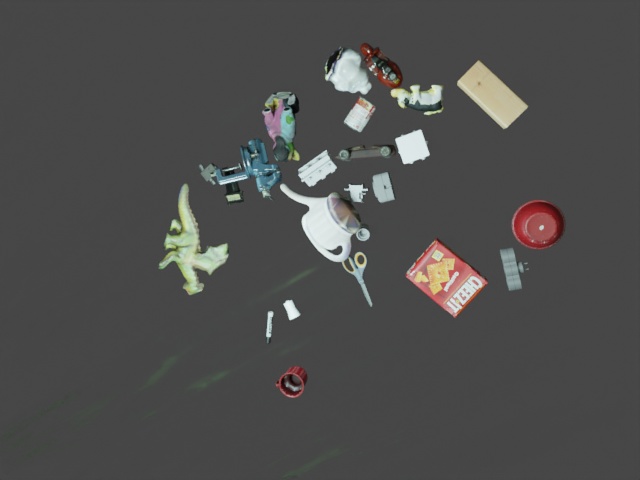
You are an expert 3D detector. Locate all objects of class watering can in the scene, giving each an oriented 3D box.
[{"bbox_3d":[0.005,-0.088,1.750,0.220,0.105,0.349,-38,84,44],"label":"watering can"}]

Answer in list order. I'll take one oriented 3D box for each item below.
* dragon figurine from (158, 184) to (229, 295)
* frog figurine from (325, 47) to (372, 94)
[{"bbox_3d":[-0.454,0.017,1.908,0.242,0.123,0.406,18,103,-7],"label":"dragon figurine"},{"bbox_3d":[0.102,-0.556,1.706,0.158,0.124,0.137,20,95,-26],"label":"frog figurine"}]
